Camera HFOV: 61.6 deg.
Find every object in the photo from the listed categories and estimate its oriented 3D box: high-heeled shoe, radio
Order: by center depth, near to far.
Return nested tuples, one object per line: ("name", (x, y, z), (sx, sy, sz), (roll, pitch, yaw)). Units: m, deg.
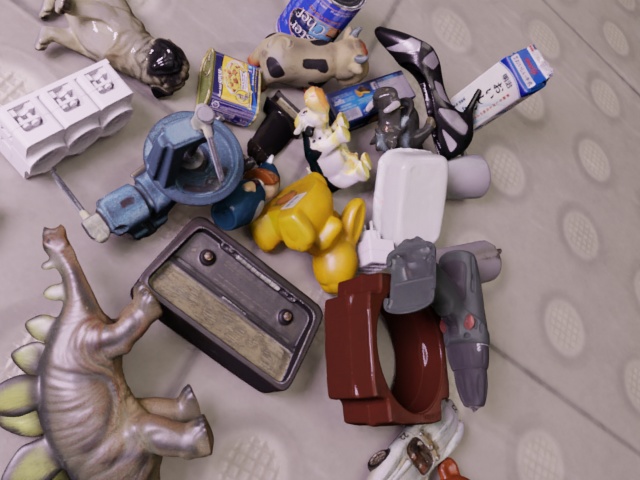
("radio", (-0.115, 0.085, 0.703), (0.229, 0.073, 0.131), (40, 57, -12))
("high-heeled shoe", (0.172, -0.254, 0.947), (0.249, 0.086, 0.145), (31, 92, -5))

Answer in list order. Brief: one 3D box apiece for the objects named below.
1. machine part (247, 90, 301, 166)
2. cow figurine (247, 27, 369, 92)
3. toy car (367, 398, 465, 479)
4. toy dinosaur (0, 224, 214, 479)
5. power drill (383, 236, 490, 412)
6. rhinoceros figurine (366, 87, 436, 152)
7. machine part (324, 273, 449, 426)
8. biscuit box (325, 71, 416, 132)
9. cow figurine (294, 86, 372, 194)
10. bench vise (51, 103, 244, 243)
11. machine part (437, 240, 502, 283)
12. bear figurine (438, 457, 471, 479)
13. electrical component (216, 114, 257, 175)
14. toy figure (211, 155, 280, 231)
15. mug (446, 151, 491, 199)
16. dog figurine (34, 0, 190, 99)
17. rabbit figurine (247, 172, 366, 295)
("machine part", (-0.071, -0.174, 0.850), (0.084, 0.039, 0.139), (41, 55, -21))
("cow figurine", (-0.006, -0.295, 0.879), (0.195, 0.127, 0.085), (-2, 76, -28))
("toy car", (0.144, 0.305, 0.782), (0.202, 0.056, 0.073), (-36, 92, -35))
("toy dinosaur", (-0.220, 0.210, 0.564), (0.199, 0.105, 0.471), (-21, 90, -16))
("power drill", (0.176, 0.102, 0.746), (0.207, 0.086, 0.232), (31, 53, -37))
("rhinoceros figurine", (0.136, -0.171, 0.916), (0.112, 0.073, 0.190), (-31, 122, -19))
("machine part", (0.096, 0.156, 0.759), (0.201, 0.087, 0.201), (20, 61, -48))
("biscuit box", (0.077, -0.237, 0.944), (0.203, 0.063, 0.059), (-28, 88, -34))
("cow figurine", (0.005, -0.152, 0.840), (0.167, 0.098, 0.068), (56, 25, -23))
("bench vise", (-0.176, -0.084, 0.624), (0.224, 0.240, 0.129), (-24, 87, -27))
("machine part", (0.226, 0.049, 0.916), (0.243, 0.079, 0.079), (-10, 78, -33))
("bear figurine", (0.253, 0.405, 0.769), (0.195, 0.132, 0.120), (45, 53, -16))
("electrical component", (-0.138, -0.139, 0.782), (0.045, 0.078, 0.102), (-36, 86, -10))
("toy figure", (-0.096, -0.066, 0.755), (0.057, 0.064, 0.154), (62, 35, -17))
("mug", (0.245, -0.125, 0.991), (0.107, 0.081, 0.109), (-9, 82, -22))
("dog figurine", (-0.277, -0.302, 0.753), (0.190, 0.121, 0.172), (16, 67, -40))
("rabbit figurine", (-0.002, -0.002, 0.798), (0.173, 0.122, 0.162), (57, 44, -17))
